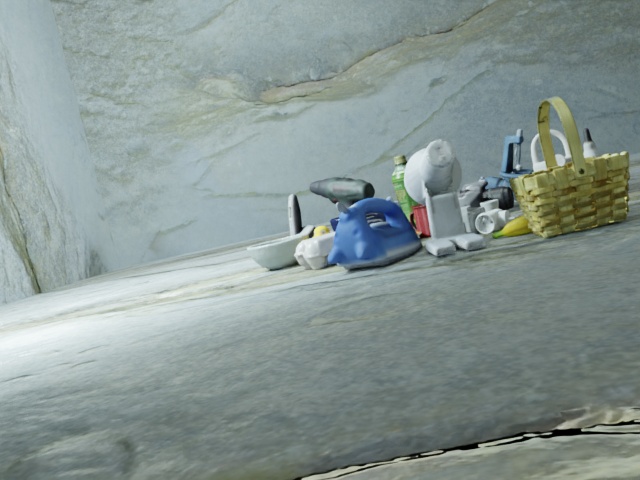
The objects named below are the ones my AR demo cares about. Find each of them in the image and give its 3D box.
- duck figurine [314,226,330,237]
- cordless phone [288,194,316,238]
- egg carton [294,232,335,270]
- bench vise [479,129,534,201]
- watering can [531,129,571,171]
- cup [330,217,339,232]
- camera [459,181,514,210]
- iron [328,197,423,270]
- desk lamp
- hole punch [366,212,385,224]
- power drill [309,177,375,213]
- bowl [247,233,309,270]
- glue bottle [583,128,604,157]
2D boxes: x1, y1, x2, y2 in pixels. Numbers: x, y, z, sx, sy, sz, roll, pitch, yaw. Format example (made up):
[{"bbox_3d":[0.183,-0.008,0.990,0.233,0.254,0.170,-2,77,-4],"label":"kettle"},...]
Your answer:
[{"bbox_3d":[0.014,0.005,1.476,0.077,0.086,0.105,-11,5,30],"label":"duck figurine"},{"bbox_3d":[-0.062,-0.042,1.657,0.094,0.185,0.147,-14,5,-17],"label":"cordless phone"},{"bbox_3d":[0.021,0.022,1.342,0.151,0.069,0.107,-15,5,-29],"label":"egg carton"},{"bbox_3d":[0.554,-0.206,1.693,0.206,0.220,0.122,-10,5,31],"label":"bench vise"},{"bbox_3d":[0.593,-0.182,1.440,0.101,0.194,0.173,-13,4,-5],"label":"watering can"},{"bbox_3d":[0.080,-0.019,1.533,0.091,0.095,0.118,-13,4,2],"label":"cup"},{"bbox_3d":[0.458,-0.114,1.590,0.136,0.101,0.143,-10,5,31],"label":"camera"},{"bbox_3d":[0.123,-0.026,1.182,0.118,0.141,0.259,-9,6,43],"label":"iron"},{"bbox_3d":[0.243,-0.087,1.130,0.118,0.213,0.203,-13,4,2],"label":"desk lamp"},{"bbox_3d":[0.160,-0.054,1.780,0.108,0.091,0.101,-12,5,15],"label":"hole punch"},{"bbox_3d":[0.070,-0.085,1.667,0.228,0.208,0.076,-9,6,45],"label":"power drill"},{"bbox_3d":[-0.103,0.036,1.505,0.167,0.075,0.167,-13,4,1],"label":"bowl"},{"bbox_3d":[0.550,-0.139,1.148,0.078,0.173,0.037,-16,6,-37],"label":"glue bottle"}]
